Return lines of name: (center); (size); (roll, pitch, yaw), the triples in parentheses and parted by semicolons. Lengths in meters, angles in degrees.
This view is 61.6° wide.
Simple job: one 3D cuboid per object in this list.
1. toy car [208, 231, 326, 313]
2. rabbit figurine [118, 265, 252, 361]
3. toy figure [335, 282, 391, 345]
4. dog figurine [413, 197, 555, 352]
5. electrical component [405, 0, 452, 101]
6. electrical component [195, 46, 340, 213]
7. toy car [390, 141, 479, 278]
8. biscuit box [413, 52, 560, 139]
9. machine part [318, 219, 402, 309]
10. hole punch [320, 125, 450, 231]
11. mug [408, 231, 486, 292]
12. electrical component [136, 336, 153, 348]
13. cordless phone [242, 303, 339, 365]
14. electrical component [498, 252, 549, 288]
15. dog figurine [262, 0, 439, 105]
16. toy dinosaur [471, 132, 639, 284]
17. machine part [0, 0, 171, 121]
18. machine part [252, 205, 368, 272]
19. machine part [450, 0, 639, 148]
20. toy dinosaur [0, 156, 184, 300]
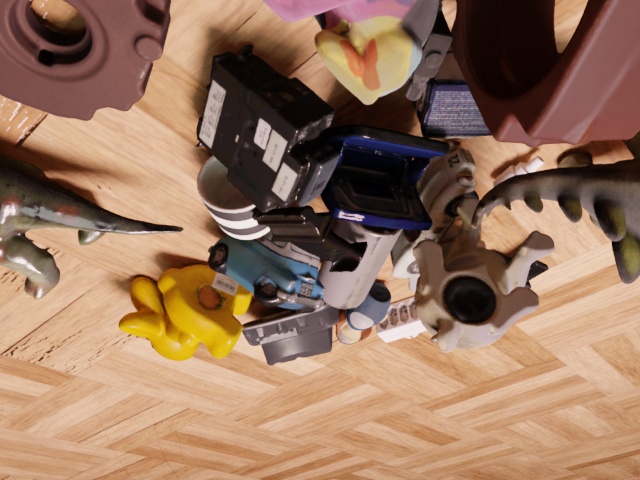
toy car: (-0.055, 0.017, 0.652); (0.109, 0.162, 0.103); (20, 95, -45)
rabbit figurine: (-0.198, 0.119, 0.762); (0.162, 0.122, 0.173); (19, 137, -21)
toy figure: (0.060, 0.124, 0.852); (0.058, 0.064, 0.154); (-23, 154, -39)
dog figurine: (0.150, 0.073, 0.583); (0.172, 0.121, 0.190); (-40, 157, -25)
electrical component: (0.093, -0.173, 0.465); (0.021, 0.063, 0.094); (6, 140, -14)
electrical component: (-0.048, -0.094, 0.500); (0.134, 0.058, 0.114); (44, 141, 10)
toy car: (0.130, -0.029, 0.647); (0.056, 0.073, 0.201); (4, 142, -14)
biscuit box: (0.197, -0.141, 0.523); (0.203, 0.059, 0.062); (-1, 140, -5)
machine part: (0.047, 0.015, 0.693); (0.079, 0.079, 0.243); (4, 142, -12)
hole punch: (0.055, -0.065, 0.547); (0.142, 0.116, 0.092); (4, 100, -17)
mug: (0.173, 0.036, 0.736); (0.107, 0.081, 0.109); (-5, 135, 11)
electrical component: (-0.243, 0.152, 0.864); (0.078, 0.045, 0.102); (-46, 136, 4)
cordless phone: (-0.062, 0.093, 0.795); (0.147, 0.089, 0.184); (-16, 130, 15)
electrical component: (0.270, 0.050, 0.788); (0.075, 0.048, 0.119); (17, 136, -27)
dog figurine: (0.065, -0.221, 0.367); (0.219, 0.108, 0.191); (-33, 132, 27)
toy dinosaur: (0.347, -0.040, 0.562); (0.471, 0.199, 0.105); (4, 138, -15)
machine part: (-0.212, -0.176, 0.431); (0.179, 0.056, 0.179); (-2, 142, -2)
machine part: (-0.001, -0.002, 0.572); (0.084, 0.039, 0.138); (-7, 155, 34)
machine part: (0.169, -0.179, 0.355); (0.087, 0.201, 0.201); (-1, 142, -9)
toy dinosaur: (-0.370, -0.027, 0.564); (0.405, 0.131, 0.192); (-16, 142, 4)
